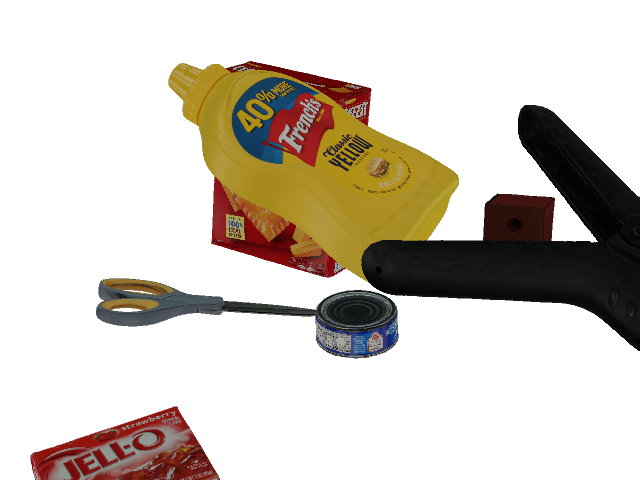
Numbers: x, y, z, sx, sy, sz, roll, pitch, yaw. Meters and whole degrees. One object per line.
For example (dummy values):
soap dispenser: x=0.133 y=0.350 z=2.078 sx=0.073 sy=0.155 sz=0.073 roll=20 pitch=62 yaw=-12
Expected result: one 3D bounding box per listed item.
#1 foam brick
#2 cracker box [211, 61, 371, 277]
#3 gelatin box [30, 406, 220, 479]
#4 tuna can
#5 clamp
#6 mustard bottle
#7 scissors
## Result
foam brick: x=0.169 y=0.003 z=0.915 sx=0.053 sy=0.078 sz=0.051 roll=5 pitch=15 yaw=21
cracker box: x=-0.038 y=-0.080 z=1.214 sx=0.164 sy=0.214 sz=0.072 roll=17 pitch=26 yaw=26
gelatin box: x=-0.107 y=0.132 z=0.586 sx=0.089 sy=0.030 sz=0.073 roll=-15 pitch=28 yaw=-20
tuna can: x=0.037 y=0.084 z=1.095 sx=0.086 sy=0.034 sz=0.086 roll=-2 pitch=25 yaw=1
clamp: x=0.135 y=0.013 z=0.487 sx=0.210 sy=0.036 sz=0.164 roll=31 pitch=49 yaw=31
mustard bottle: x=-0.015 y=-0.056 z=0.667 sx=0.192 sy=0.058 sz=0.096 roll=33 pitch=50 yaw=12
scissors: x=-0.110 y=0.063 z=0.949 sx=0.202 sy=0.016 sz=0.096 roll=9 pitch=19 yaw=13
